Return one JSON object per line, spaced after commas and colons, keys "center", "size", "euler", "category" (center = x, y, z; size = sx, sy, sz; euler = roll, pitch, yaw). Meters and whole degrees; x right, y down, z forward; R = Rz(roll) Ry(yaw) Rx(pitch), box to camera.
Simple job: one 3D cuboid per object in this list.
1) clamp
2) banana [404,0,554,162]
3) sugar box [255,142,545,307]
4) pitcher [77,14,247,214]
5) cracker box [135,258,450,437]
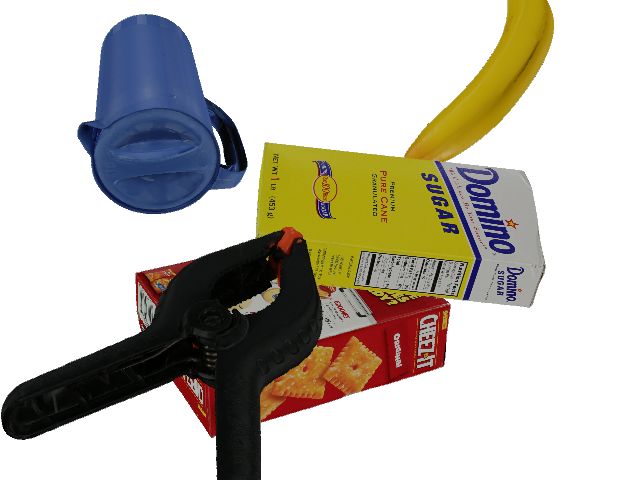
{"center": [-0.043, 0.055, 0.482], "size": [0.120, 0.039, 0.171], "euler": [29, 48, 22], "category": "clamp"}
{"center": [0.134, -0.129, 0.823], "size": [0.070, 0.197, 0.037], "euler": [1, -36, 48], "category": "banana"}
{"center": [0.048, -0.012, 0.676], "size": [0.176, 0.048, 0.093], "euler": [4, 44, -3], "category": "sugar box"}
{"center": [-0.178, -0.147, 1.189], "size": [0.145, 0.149, 0.243], "euler": [-21, 40, 5], "category": "pitcher"}
{"center": [-0.026, 0.068, 0.889], "size": [0.213, 0.072, 0.164], "euler": [-12, 30, -25], "category": "cracker box"}
